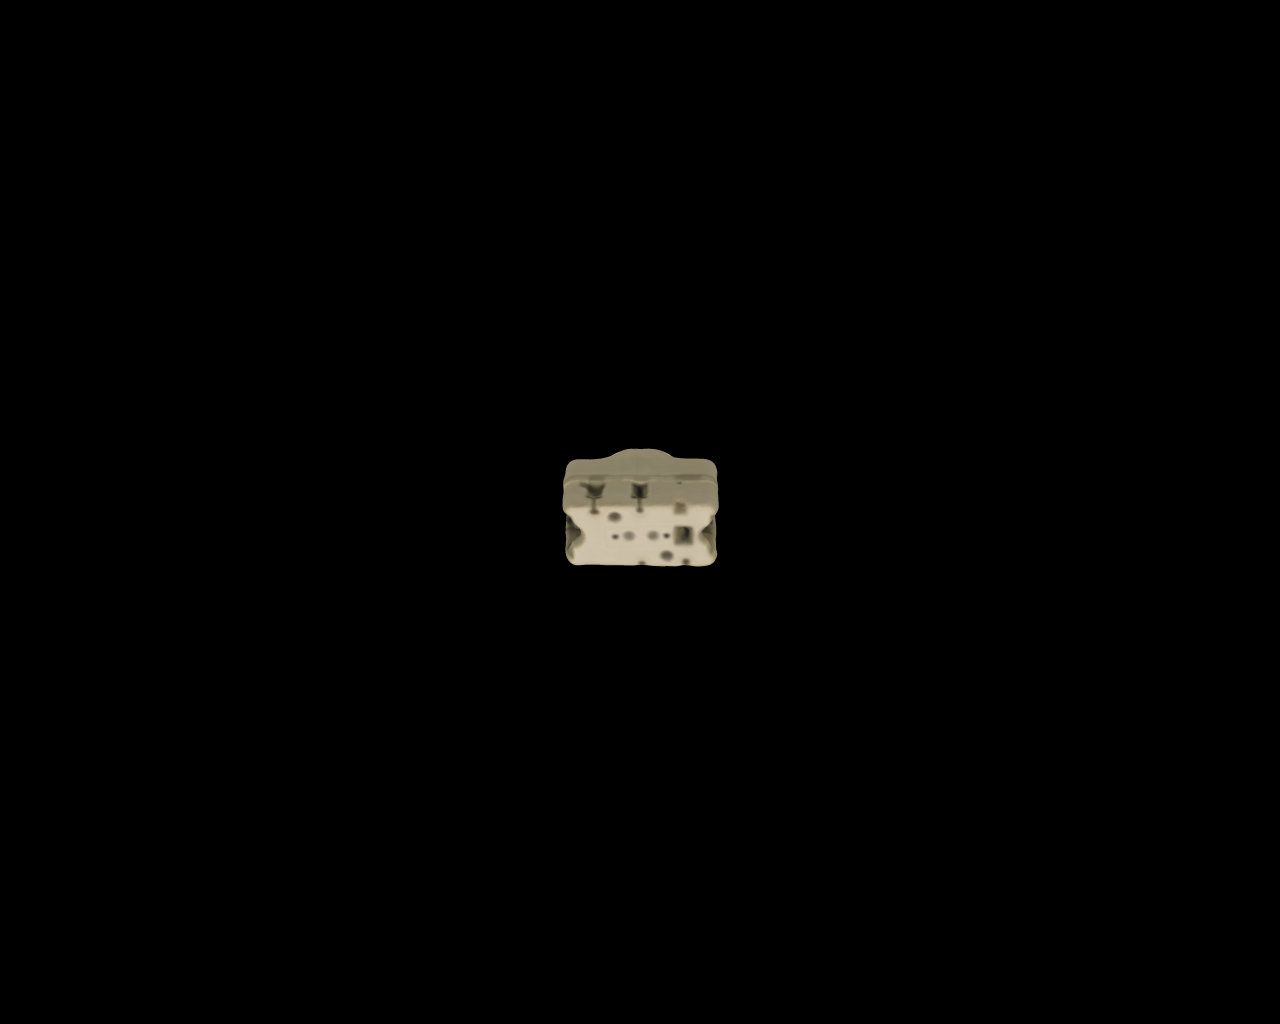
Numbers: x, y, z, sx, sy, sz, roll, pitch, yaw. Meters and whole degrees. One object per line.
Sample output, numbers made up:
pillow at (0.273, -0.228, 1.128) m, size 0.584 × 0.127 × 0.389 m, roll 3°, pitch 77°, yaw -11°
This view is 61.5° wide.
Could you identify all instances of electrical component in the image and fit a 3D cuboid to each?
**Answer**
electrical component at (0.001, -0.003, 0.650) m, size 0.089 × 0.050 × 0.056 m, roll 0°, pitch 37°, yaw 0°
